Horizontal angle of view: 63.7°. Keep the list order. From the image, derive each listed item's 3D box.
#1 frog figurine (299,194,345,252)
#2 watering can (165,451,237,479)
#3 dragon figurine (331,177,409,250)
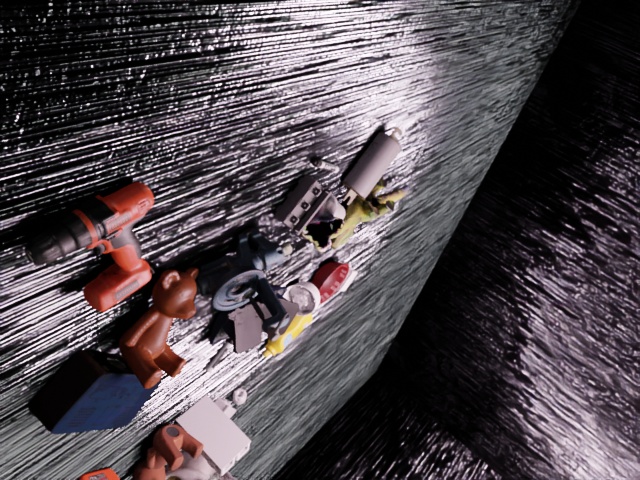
[{"bbox_3d":[0.004,-0.065,1.286,0.163,0.123,0.134,-85,-177,-54],"label":"frog figurine"},{"bbox_3d":[-0.327,0.661,1.467,0.226,0.347,0.103,-48,127,-74],"label":"watering can"},{"bbox_3d":[0.113,-0.065,1.521,0.239,0.123,0.413,-45,163,30],"label":"dragon figurine"}]
